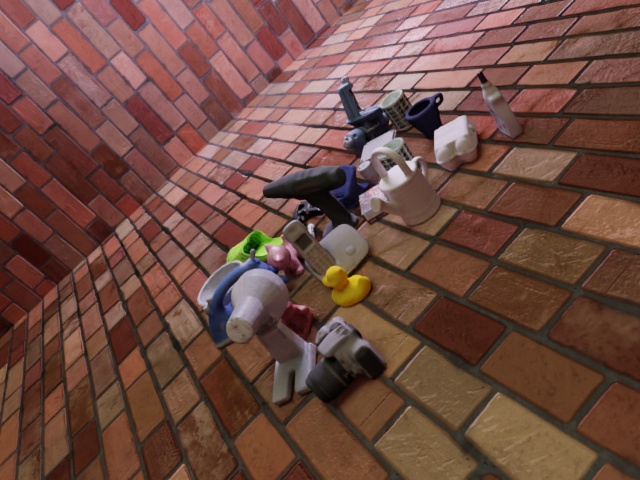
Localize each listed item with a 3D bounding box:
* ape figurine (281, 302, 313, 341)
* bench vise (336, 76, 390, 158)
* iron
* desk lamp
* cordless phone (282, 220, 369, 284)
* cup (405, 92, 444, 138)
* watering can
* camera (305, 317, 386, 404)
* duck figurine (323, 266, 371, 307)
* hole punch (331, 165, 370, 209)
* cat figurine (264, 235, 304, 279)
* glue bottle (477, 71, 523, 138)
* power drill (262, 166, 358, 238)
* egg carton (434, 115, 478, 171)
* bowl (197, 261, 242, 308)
[{"bbox_3d":[-0.060,0.171,1.275,0.078,0.092,0.076,-42,27,-2],"label":"ape figurine"},{"bbox_3d":[0.117,-0.372,1.717,0.121,0.220,0.207,-23,32,31],"label":"bench vise"},{"bbox_3d":[-0.209,0.147,1.451,0.258,0.142,0.118,-44,27,-5],"label":"iron"},{"bbox_3d":[-0.103,0.187,1.171,0.117,0.214,0.203,-31,28,19],"label":"desk lamp"},{"bbox_3d":[0.012,0.005,1.327,0.148,0.185,0.094,-45,27,-9],"label":"cordless phone"},{"bbox_3d":[0.302,-0.334,1.557,0.118,0.095,0.091,-42,27,-1],"label":"cup"},{"bbox_3d":[0.181,-0.127,1.294,0.100,0.194,0.173,-16,36,40],"label":"watering can"},{"bbox_3d":[0.026,0.224,1.072,0.137,0.101,0.142,-45,27,-7],"label":"camera"},{"bbox_3d":[0.053,0.092,1.253,0.104,0.086,0.077,-17,36,40],"label":"duck figurine"},{"bbox_3d":[0.066,-0.146,1.588,0.108,0.091,0.101,-2,46,51],"label":"hole punch"},{"bbox_3d":[-0.095,0.039,1.491,0.067,0.118,0.128,-25,31,29],"label":"cat figurine"},{"bbox_3d":[0.403,-0.314,1.307,0.037,0.173,0.078,-36,27,10],"label":"glue bottle"},{"bbox_3d":[-0.010,-0.098,1.484,0.229,0.209,0.075,-22,32,33],"label":"power drill"},{"bbox_3d":[0.334,-0.238,1.400,0.107,0.069,0.150,-26,30,27],"label":"egg carton"},{"bbox_3d":[-0.257,0.142,1.597,0.167,0.075,0.167,-31,28,19],"label":"bowl"}]
